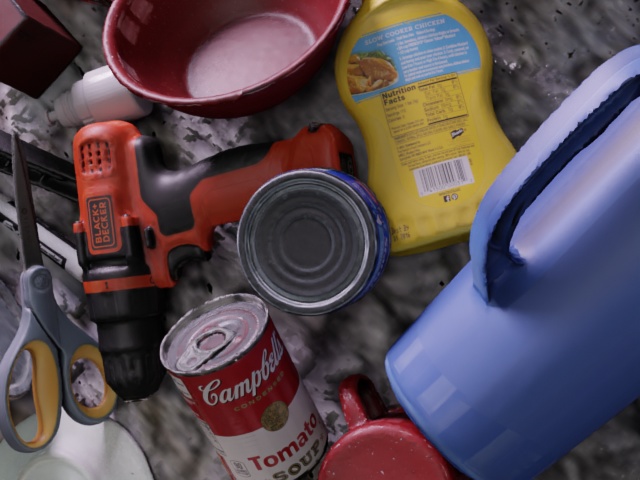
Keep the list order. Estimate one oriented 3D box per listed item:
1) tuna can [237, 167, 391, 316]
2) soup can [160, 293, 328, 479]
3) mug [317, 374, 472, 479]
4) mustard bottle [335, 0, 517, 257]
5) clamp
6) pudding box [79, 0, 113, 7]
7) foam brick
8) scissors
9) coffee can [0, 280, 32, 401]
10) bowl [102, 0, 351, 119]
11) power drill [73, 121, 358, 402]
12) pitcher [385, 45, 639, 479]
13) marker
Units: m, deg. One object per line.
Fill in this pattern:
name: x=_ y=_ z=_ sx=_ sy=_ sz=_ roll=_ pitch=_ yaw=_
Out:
tuna can: x=-0.004 y=0.001 z=0.616 sx=0.086 sy=0.033 sz=0.086 roll=1 pitch=94 yaw=15
soup can: x=-0.043 y=0.092 z=0.636 sx=0.068 sy=0.068 sz=0.102 roll=-16 pitch=121 yaw=14
mug: x=0.041 y=0.133 z=0.627 sx=0.093 sy=0.081 sz=0.117 roll=-24 pitch=79 yaw=13
mustard bottle: x=0.060 y=-0.092 z=0.651 sx=0.096 sy=0.058 sz=0.191 roll=-15 pitch=82 yaw=7
clamp: x=-0.276 y=-0.069 z=0.723 sx=0.164 sy=0.036 sz=0.210 roll=-30 pitch=67 yaw=-32
pudding box: x=-0.169 y=-0.225 z=0.738 sx=0.090 sy=0.039 sz=0.113 roll=15 pitch=89 yaw=17
foam brick: x=-0.209 y=-0.139 z=0.723 sx=0.053 sy=0.078 sz=0.051 roll=-45 pitch=75 yaw=6
scissors: x=-0.169 y=0.038 z=0.699 sx=0.016 sy=0.096 sz=0.202 roll=-9 pitch=74 yaw=43
coffee can: x=-0.277 y=0.087 z=0.710 sx=0.140 sy=0.102 sz=0.103 roll=-27 pitch=79 yaw=12
bowl: x=-0.052 y=-0.130 z=0.670 sx=0.162 sy=0.055 sz=0.162 roll=-9 pitch=54 yaw=12
power drill: x=-0.066 y=0.006 z=0.680 sx=0.188 sy=0.057 sz=0.184 roll=-7 pitch=91 yaw=14
pitcher: x=0.146 y=0.018 z=0.576 sx=0.243 sy=0.145 sz=0.149 roll=-45 pitch=84 yaw=12
marker: x=-0.204 y=-0.010 z=0.741 sx=0.121 sy=0.020 sz=0.020 roll=34 pitch=95 yaw=16
